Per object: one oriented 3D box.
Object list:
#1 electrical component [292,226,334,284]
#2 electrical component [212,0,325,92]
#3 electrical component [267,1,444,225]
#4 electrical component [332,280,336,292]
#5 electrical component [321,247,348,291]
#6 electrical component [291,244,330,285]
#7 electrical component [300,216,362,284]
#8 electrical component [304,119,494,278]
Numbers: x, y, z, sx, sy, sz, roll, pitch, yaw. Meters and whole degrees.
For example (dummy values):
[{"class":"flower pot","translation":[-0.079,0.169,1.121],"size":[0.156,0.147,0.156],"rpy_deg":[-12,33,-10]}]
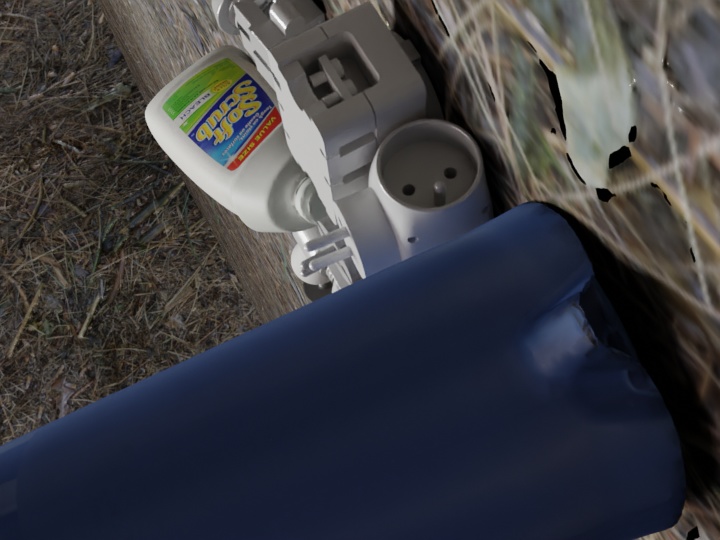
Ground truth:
[{"class":"electrical component","translation":[-0.021,-0.013,0.832],"size":[0.078,0.040,0.040],"rpy_deg":[58,171,22]},{"class":"electrical component","translation":[-0.049,-0.137,0.590],"size":[0.055,0.048,0.066],"rpy_deg":[51,169,18]},{"class":"electrical component","translation":[0.000,-0.068,0.472],"size":[0.050,0.056,0.089],"rpy_deg":[59,171,20]},{"class":"electrical component","translation":[0.000,0.000,0.751],"size":[0.044,0.044,0.065],"rpy_deg":[57,166,30]},{"class":"electrical component","translation":[0.022,0.008,0.647],"size":[0.099,0.064,0.099],"rpy_deg":[56,-175,-7]},{"class":"electrical component","translation":[-0.035,-0.016,0.912],"size":[0.044,0.044,0.065],"rpy_deg":[61,167,10]},{"class":"electrical component","translation":[0.003,-0.017,0.550],"size":[0.047,0.076,0.083],"rpy_deg":[61,172,9]},{"class":"electrical component","translation":[0.014,-0.020,0.462],"size":[0.077,0.079,0.043],"rpy_deg":[80,167,-65]}]
